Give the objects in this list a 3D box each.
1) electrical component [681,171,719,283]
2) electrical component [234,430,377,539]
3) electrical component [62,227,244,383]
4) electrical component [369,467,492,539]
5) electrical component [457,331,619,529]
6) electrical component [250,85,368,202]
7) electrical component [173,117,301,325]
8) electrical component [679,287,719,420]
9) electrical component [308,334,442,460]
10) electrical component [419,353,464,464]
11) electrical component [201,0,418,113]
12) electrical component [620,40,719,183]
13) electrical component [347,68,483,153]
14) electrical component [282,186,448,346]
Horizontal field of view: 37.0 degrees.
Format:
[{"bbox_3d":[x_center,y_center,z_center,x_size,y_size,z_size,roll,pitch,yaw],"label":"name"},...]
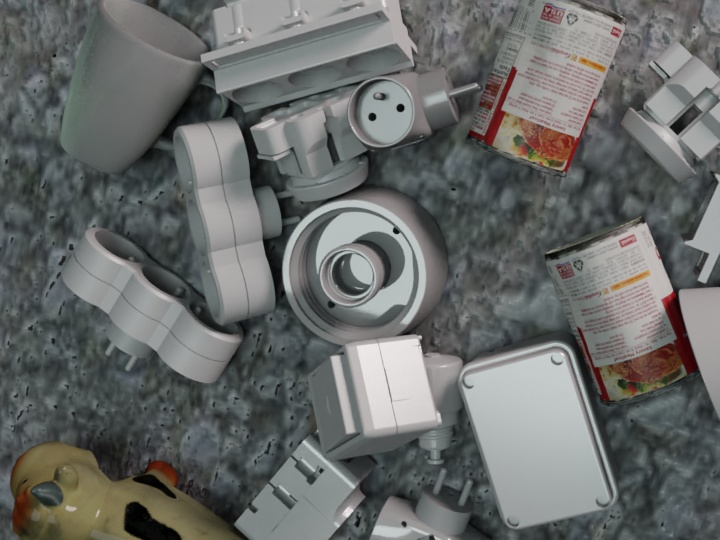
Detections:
[{"bbox_3d":[0.237,-0.027,0.658,0.064,0.042,0.081,22,103,8],"label":"electrical component"},{"bbox_3d":[-0.035,0.160,0.754,0.056,0.050,0.089,41,106,8],"label":"electrical component"},{"bbox_3d":[-0.157,0.038,0.773,0.138,0.052,0.073,36,105,9],"label":"electrical component"},{"bbox_3d":[0.054,0.174,0.735,0.077,0.043,0.079,22,103,12],"label":"electrical component"},{"bbox_3d":[0.117,0.104,0.701,0.078,0.057,0.113,-17,92,17],"label":"electrical component"},{"bbox_3d":[-0.027,-0.081,0.713,0.058,0.078,0.057,16,129,55],"label":"electrical component"},{"bbox_3d":[-0.077,-0.037,0.741,0.074,0.052,0.138,-14,100,-19],"label":"electrical component"},{"bbox_3d":[0.228,0.056,0.642,0.064,0.099,0.099,-10,94,11],"label":"electrical component"},{"bbox_3d":[0.001,0.087,0.705,0.061,0.096,0.061,-5,72,-23],"label":"electrical component"},{"bbox_3d":[0.050,0.092,0.727,0.040,0.040,0.078,0,97,16],"label":"electrical component"},{"bbox_3d":[-0.033,-0.153,0.703,0.121,0.079,0.063,-12,78,17],"label":"electrical component"},{"bbox_3d":[0.197,-0.091,0.653,0.057,0.058,0.078,-45,84,14],"label":"electrical component"},{"bbox_3d":[0.039,-0.105,0.685,0.079,0.077,0.043,-15,93,17],"label":"electrical component"},{"bbox_3d":[0.000,0.000,0.717,0.108,0.060,0.108,3,100,15],"label":"electrical component"}]
